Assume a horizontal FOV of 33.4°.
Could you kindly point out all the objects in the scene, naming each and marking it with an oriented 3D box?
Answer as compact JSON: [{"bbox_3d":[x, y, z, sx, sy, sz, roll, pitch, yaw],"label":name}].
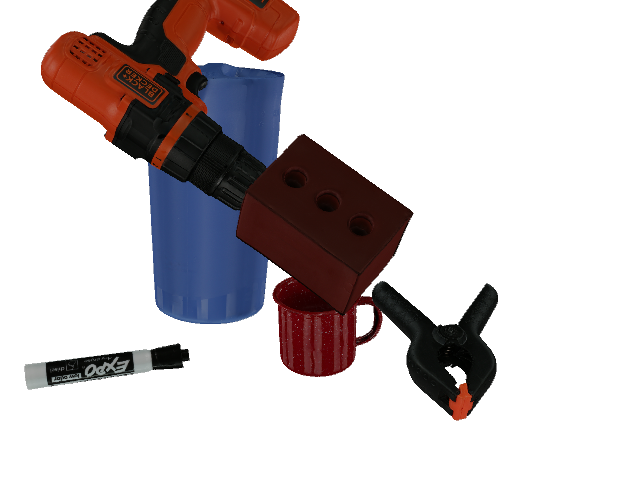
[{"bbox_3d":[-0.159,0.094,0.800,0.121,0.020,0.020,-7,1,-10],"label":"marker"},{"bbox_3d":[0.009,0.089,1.134,0.117,0.081,0.093,-7,26,-12],"label":"mug"},{"bbox_3d":[0.123,0.091,0.967,0.120,0.039,0.171,-9,40,-9],"label":"clamp"},{"bbox_3d":[-0.099,-0.050,1.039,0.149,0.243,0.145,-2,15,-17],"label":"pitcher"},{"bbox_3d":[-0.086,-0.125,0.794,0.184,0.187,0.057,36,-43,-5],"label":"power drill"},{"bbox_3d":[0.001,-0.009,0.580,0.078,0.053,0.051,36,-28,12],"label":"foam brick"}]
